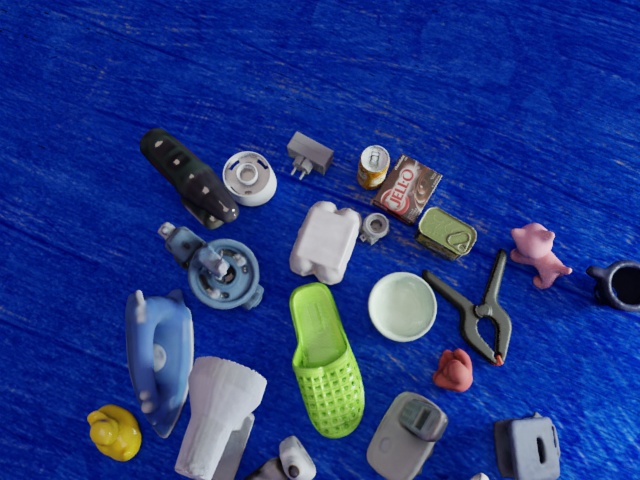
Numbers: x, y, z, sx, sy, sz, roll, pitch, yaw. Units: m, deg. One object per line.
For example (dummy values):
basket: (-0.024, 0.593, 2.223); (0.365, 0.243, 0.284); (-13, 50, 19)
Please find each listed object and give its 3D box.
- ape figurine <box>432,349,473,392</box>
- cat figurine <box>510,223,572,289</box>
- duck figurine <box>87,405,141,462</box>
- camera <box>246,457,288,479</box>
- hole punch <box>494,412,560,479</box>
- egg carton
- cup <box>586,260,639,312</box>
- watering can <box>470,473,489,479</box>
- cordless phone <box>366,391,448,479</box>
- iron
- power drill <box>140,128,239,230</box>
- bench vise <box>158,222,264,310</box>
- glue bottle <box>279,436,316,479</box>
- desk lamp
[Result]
ape figurine: (0.234, 0.229, 0.994); (0.078, 0.092, 0.076); (-28, 78, -6)
cat figurine: (0.398, 0.020, 1.031); (0.067, 0.118, 0.127); (-42, 80, -9)
duck figurine: (-0.356, 0.330, 0.972); (0.077, 0.086, 0.104); (-38, 79, -8)
camera: (-0.090, 0.453, 0.936); (0.143, 0.101, 0.136); (-38, 79, -8)
hole punch: (0.355, 0.351, 0.966); (0.101, 0.091, 0.108); (-4, 77, -1)
egg carton: (0.010, 0.004, 1.059); (0.107, 0.069, 0.150); (19, 77, 4)
cup: (0.521, 0.083, 1.028); (0.117, 0.095, 0.092); (24, 78, 6)
watering can: (0.217, 0.450, 0.889); (0.101, 0.194, 0.173); (9, 77, 3)
cordless phone: (0.146, 0.324, 0.924); (0.094, 0.185, 0.148); (28, 78, 7)
iron: (-0.284, 0.208, 0.973); (0.118, 0.141, 0.258); (-7, 77, -1)
power drill: (-0.213, -0.092, 1.010); (0.229, 0.208, 0.076); (43, 80, 9)
bench vise: (-0.200, 0.043, 0.972); (0.207, 0.220, 0.121); (18, 77, 4)
glue bottle: (-0.039, 0.361, 0.921); (0.037, 0.173, 0.078); (-32, 78, -7)
desk lamp: (-0.163, 0.294, 0.916); (0.118, 0.213, 0.203); (16, 77, 4)
